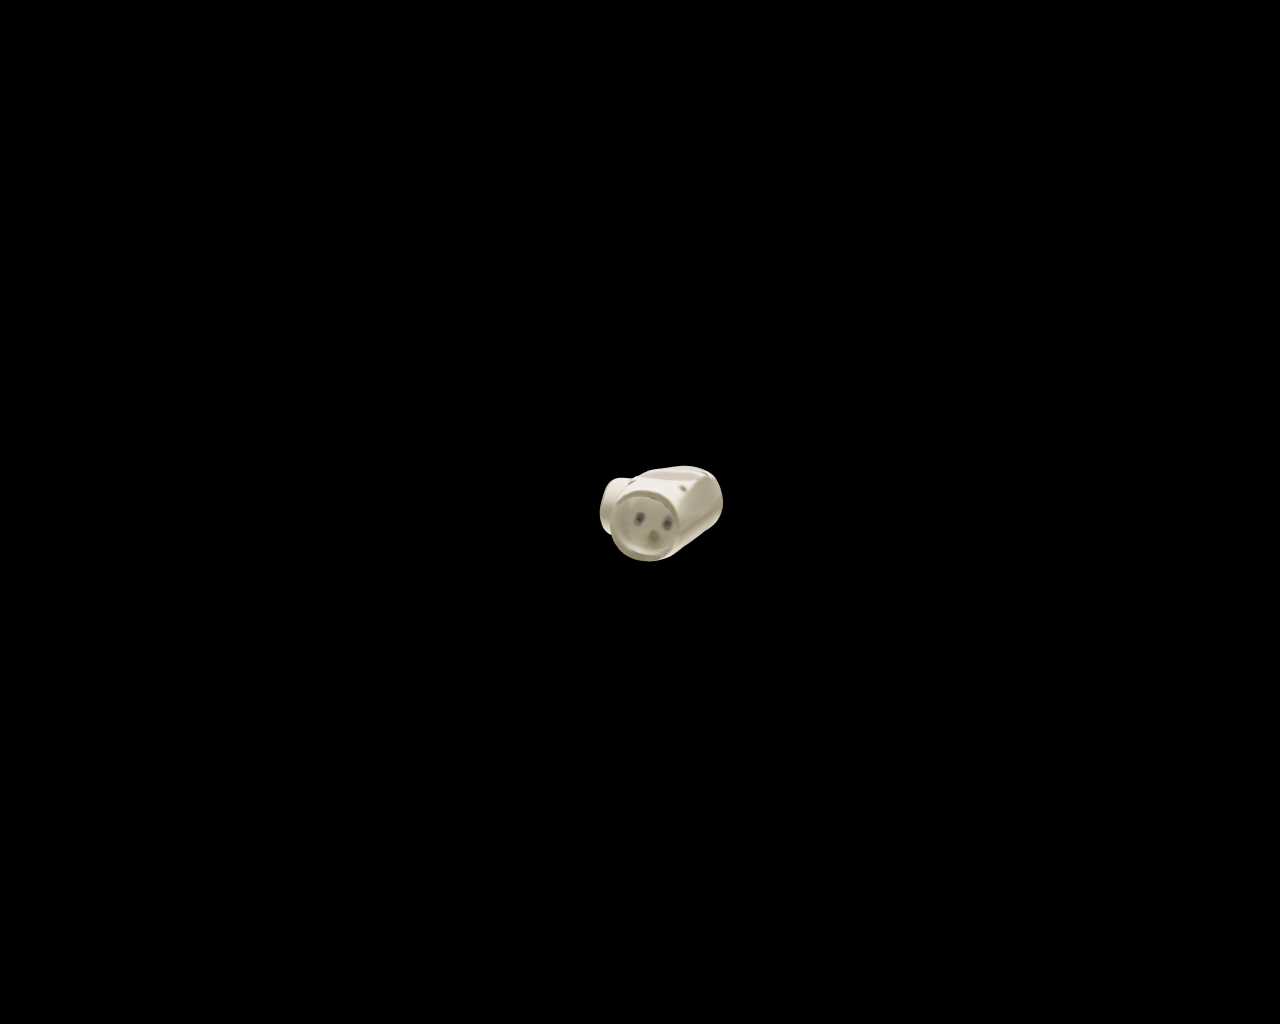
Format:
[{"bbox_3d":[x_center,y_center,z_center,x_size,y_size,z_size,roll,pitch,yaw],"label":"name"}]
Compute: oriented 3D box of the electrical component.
[{"bbox_3d":[0.001,-0.003,0.650,0.079,0.043,0.077,6,15,23],"label":"electrical component"}]
